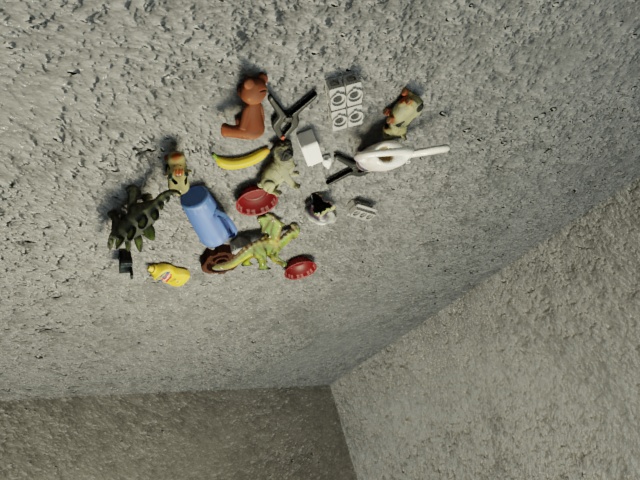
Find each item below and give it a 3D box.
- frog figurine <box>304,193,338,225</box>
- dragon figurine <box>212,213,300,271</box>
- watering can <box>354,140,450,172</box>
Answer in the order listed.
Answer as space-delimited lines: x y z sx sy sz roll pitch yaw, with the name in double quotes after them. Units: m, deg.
0.006 -0.107 2.123 0.137 0.125 0.156 14 159 10 "frog figurine"
-0.244 0.003 2.133 0.411 0.123 0.240 -5 110 -40 "dragon figurine"
0.275 -0.308 1.871 0.348 0.104 0.224 -6 -177 -18 "watering can"
